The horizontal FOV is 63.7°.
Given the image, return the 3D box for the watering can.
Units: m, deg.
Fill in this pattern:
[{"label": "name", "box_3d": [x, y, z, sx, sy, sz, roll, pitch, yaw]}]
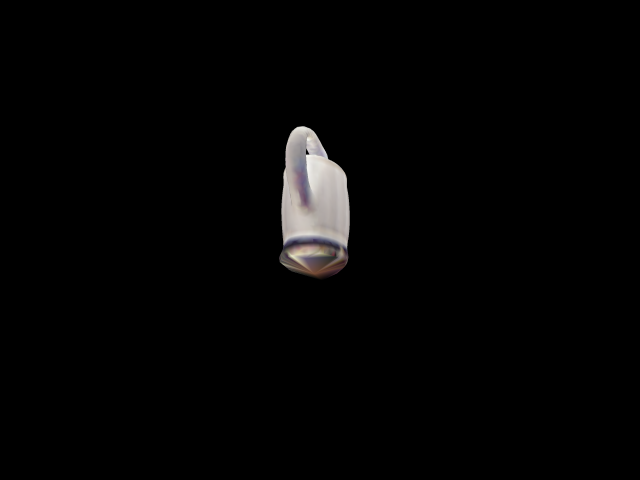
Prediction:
[{"label": "watering can", "box_3d": [0.003, -0.043, 0.850, 0.104, 0.228, 0.343, -4, -18, 12]}]
